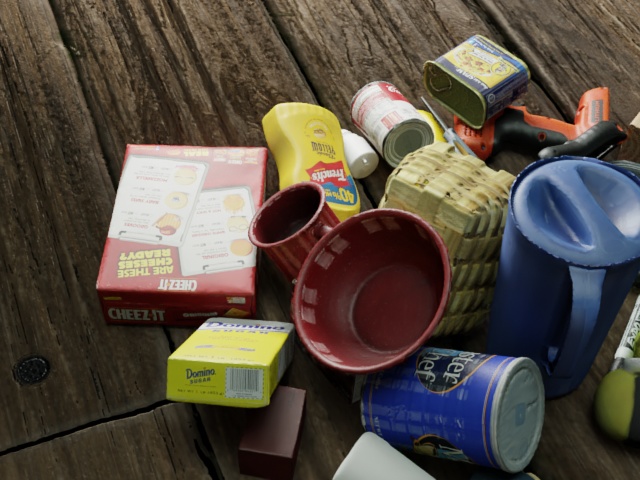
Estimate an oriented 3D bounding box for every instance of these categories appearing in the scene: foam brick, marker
[{"bbox_3d":[-0.044,0.184,1.021,0.053,0.051,0.078,10,50,5],"label":"foam brick"},{"bbox_3d":[0.327,0.105,1.121,0.020,0.020,0.121,22,52,16],"label":"marker"}]

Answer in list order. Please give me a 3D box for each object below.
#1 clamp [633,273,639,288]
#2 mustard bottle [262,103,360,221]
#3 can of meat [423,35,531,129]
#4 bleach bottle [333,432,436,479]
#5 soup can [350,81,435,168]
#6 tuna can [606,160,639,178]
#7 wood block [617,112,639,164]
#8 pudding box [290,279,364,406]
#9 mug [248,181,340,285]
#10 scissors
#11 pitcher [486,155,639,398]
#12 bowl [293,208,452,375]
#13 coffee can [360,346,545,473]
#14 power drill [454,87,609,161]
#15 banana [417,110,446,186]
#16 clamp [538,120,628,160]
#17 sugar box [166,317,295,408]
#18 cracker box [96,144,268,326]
[{"bbox_3d":[0.331,0.007,1.195,0.210,0.036,0.164,0,47,-1],"label":"clamp"},{"bbox_3d":[-0.003,-0.063,1.214,0.096,0.058,0.191,8,56,-38],"label":"mustard bottle"},{"bbox_3d":[0.188,-0.193,1.280,0.083,0.057,0.102,-35,57,-23],"label":"can of meat"},{"bbox_3d":[0.129,0.268,0.935,0.251,0.102,0.068,32,72,15],"label":"bleach bottle"},{"bbox_3d":[0.085,-0.136,1.265,0.068,0.068,0.102,-15,38,-14],"label":"soup can"},{"bbox_3d":[0.353,-0.056,1.222,0.086,0.034,0.086,4,34,-3],"label":"tuna can"},{"bbox_3d":[0.449,-0.145,1.295,0.091,0.090,0.205,29,54,22],"label":"wood block"},{"bbox_3d":[0.014,0.097,1.072,0.039,0.090,0.114,-30,57,-25],"label":"pudding box"},{"bbox_3d":[-0.007,0.001,1.103,0.117,0.081,0.093,10,55,49],"label":"mug"},{"bbox_3d":[0.147,-0.120,1.228,0.016,0.096,0.202,-46,54,15],"label":"scissors"},{"bbox_3d":[0.227,0.053,1.014,0.149,0.243,0.145,-32,57,-26],"label":"pitcher"},{"bbox_3d":[0.057,0.054,0.987,0.162,0.055,0.162,-14,61,25],"label":"bowl"},{"bbox_3d":[0.123,0.152,0.987,0.141,0.103,0.102,4,44,35],"label":"coffee can"},{"bbox_3d":[0.260,-0.160,1.325,0.188,0.057,0.184,6,53,7],"label":"power drill"},{"bbox_3d":[0.125,-0.095,1.280,0.070,0.037,0.198,-20,42,20],"label":"banana"},{"bbox_3d":[0.282,-0.094,1.189,0.171,0.120,0.039,-34,80,-20],"label":"clamp"},{"bbox_3d":[-0.081,0.112,1.017,0.093,0.048,0.176,4,10,5],"label":"sugar box"},{"bbox_3d":[-0.144,-0.007,1.171,0.164,0.072,0.213,2,50,1],"label":"cracker box"}]
